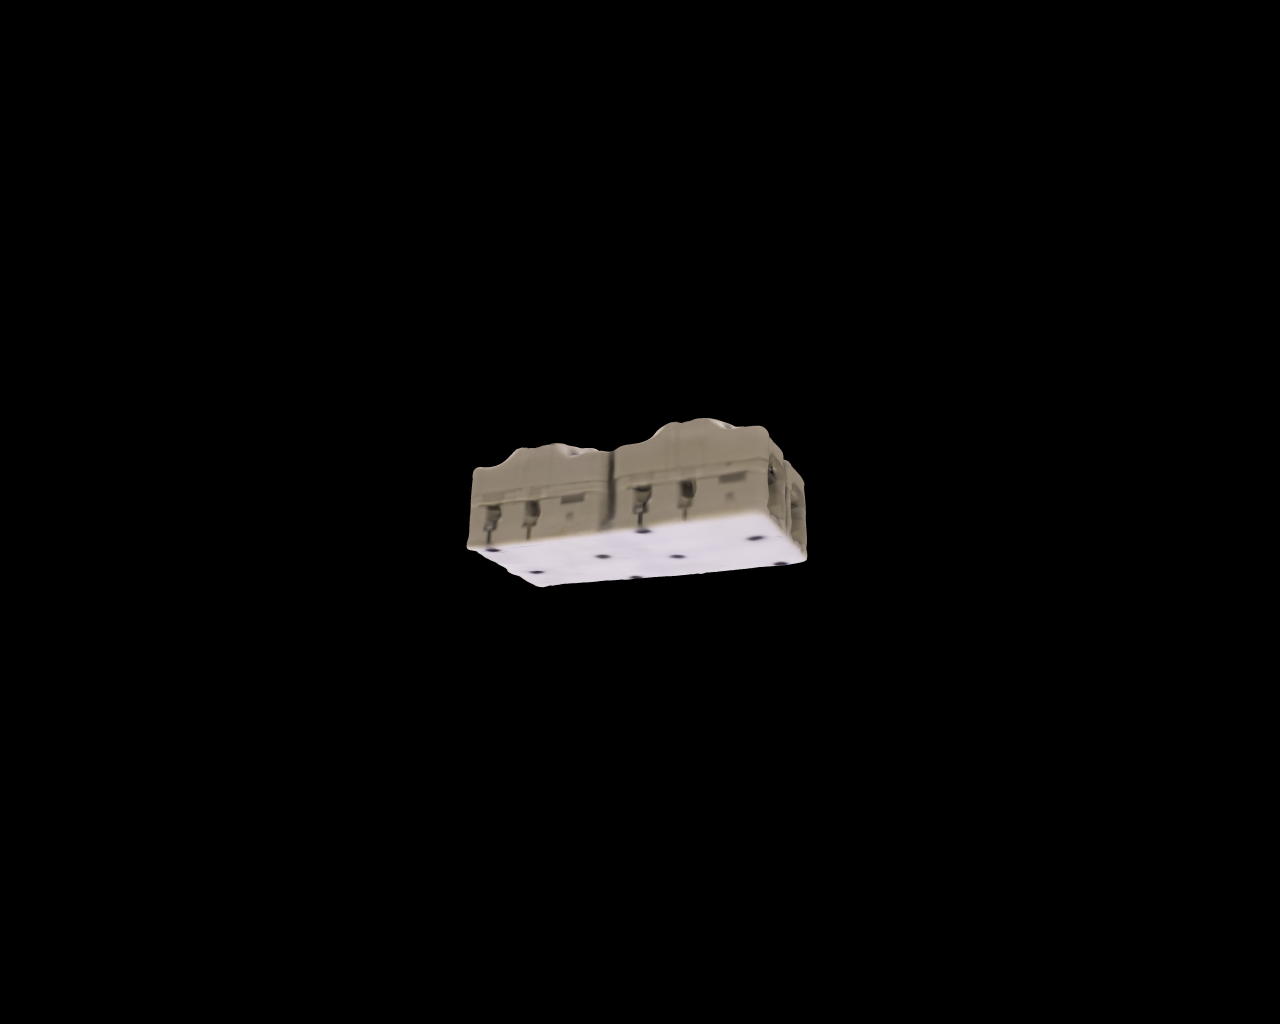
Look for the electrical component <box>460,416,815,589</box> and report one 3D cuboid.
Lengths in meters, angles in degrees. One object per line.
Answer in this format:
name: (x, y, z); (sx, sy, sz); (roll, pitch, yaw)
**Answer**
electrical component: (0.001, -0.003, 0.650); (0.186, 0.060, 0.105); (-7, -19, 20)
